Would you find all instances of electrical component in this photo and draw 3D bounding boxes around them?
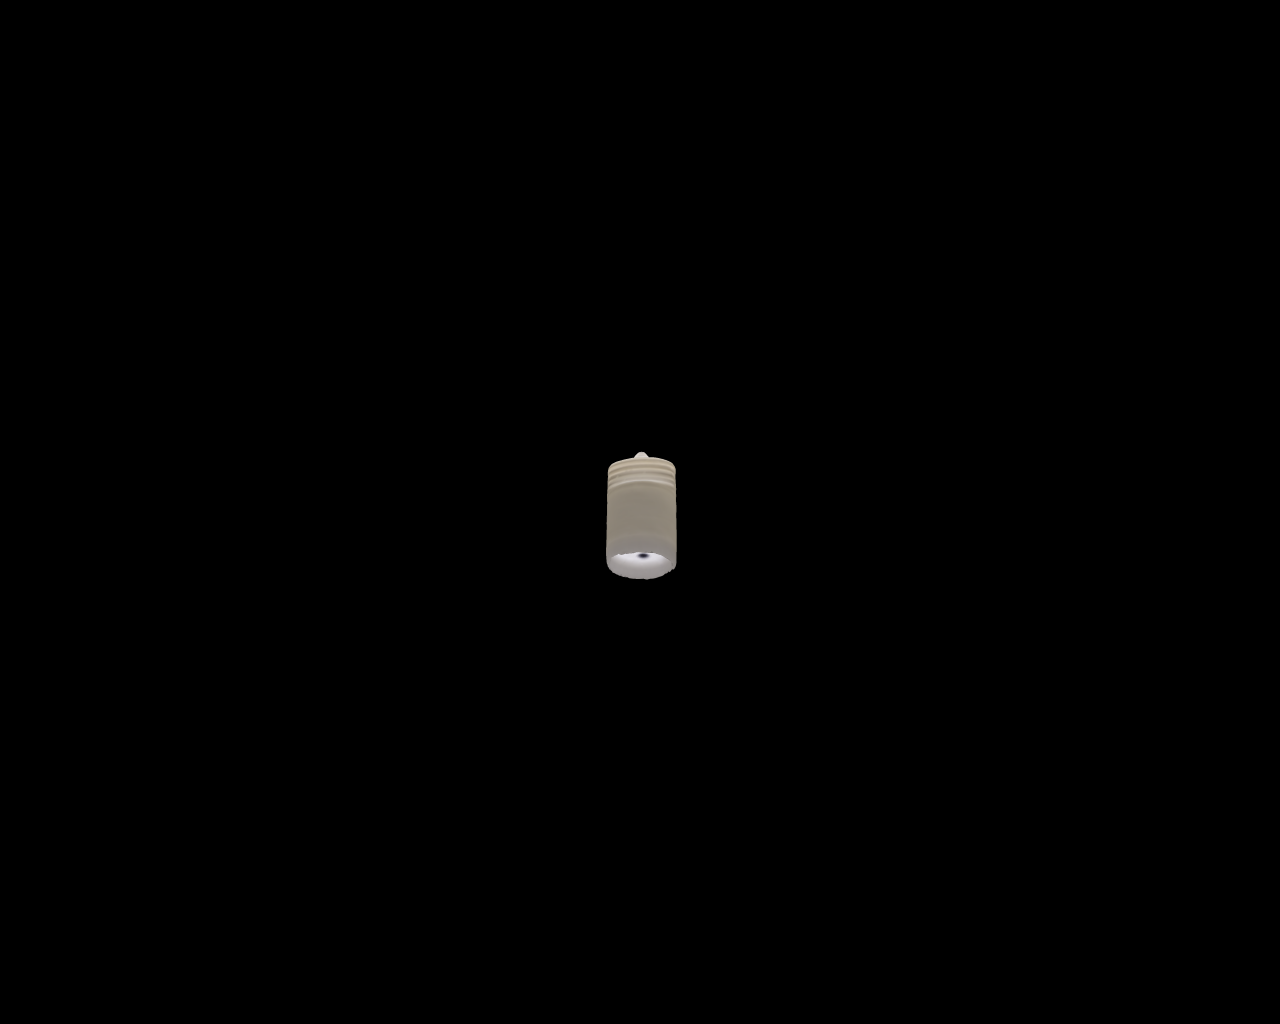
[{"bbox_3d":[0.001,-0.003,0.650,0.043,0.081,0.043,0,-27,0],"label":"electrical component"}]
